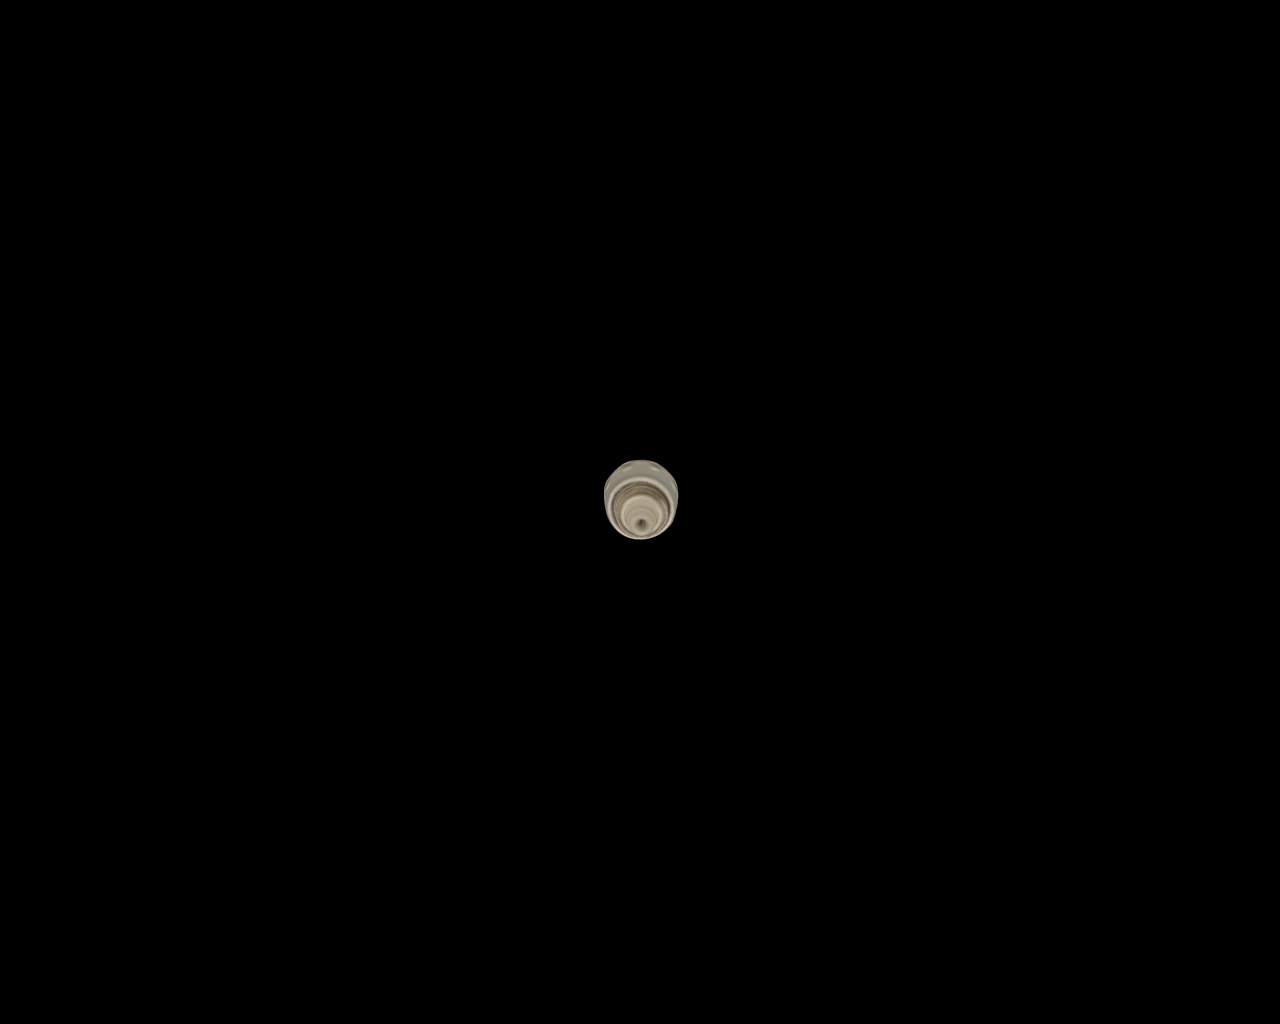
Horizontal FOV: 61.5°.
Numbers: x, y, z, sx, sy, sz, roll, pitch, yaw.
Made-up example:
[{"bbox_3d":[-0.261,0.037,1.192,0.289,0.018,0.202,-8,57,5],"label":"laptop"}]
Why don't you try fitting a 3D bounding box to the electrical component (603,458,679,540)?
[{"bbox_3d":[0.001,-0.003,0.650,0.048,0.048,0.062,0,20,0],"label":"electrical component"}]
